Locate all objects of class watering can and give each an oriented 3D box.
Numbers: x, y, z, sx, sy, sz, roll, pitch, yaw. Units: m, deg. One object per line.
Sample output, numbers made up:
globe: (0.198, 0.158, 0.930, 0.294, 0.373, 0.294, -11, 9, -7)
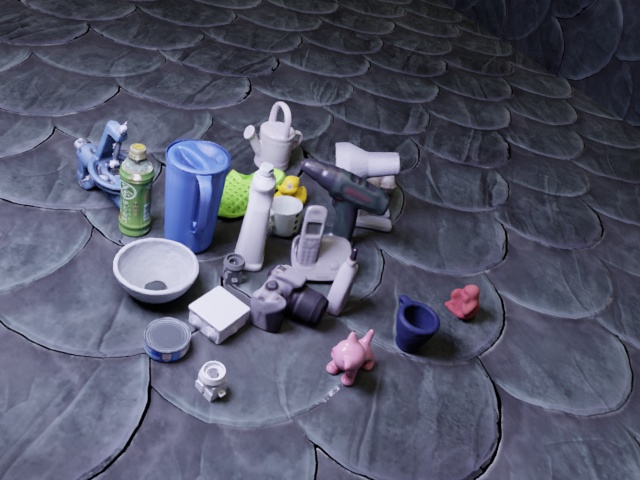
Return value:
watering can: (-0.126, -0.292, 1.606, 0.100, 0.194, 0.173, 36, 42, 22)

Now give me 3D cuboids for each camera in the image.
camera: (-0.058, 0.125, 1.197, 0.136, 0.101, 0.143, 26, 39, 11)

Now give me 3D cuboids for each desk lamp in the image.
desk lamp: (0.116, -0.147, 1.506, 0.203, 0.213, 0.118, 10, 38, -9)

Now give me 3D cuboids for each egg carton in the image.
egg carton: (0.154, -0.191, 1.691, 0.107, 0.069, 0.150, -3, 42, -24)

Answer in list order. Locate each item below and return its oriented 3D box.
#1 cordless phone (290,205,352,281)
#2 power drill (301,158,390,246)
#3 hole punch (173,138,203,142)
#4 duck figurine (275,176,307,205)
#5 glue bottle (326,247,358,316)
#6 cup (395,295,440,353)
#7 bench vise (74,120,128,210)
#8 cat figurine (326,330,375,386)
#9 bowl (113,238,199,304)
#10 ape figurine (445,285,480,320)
cordless phone: (0.012, 0.005, 1.303, 0.148, 0.185, 0.094, 1, 41, -19)
power drill: (0.045, -0.082, 1.402, 0.229, 0.208, 0.075, 16, 38, -2)
hole punch: (-0.333, -0.205, 1.502, 0.109, 0.091, 0.101, 1, 41, -20)
duck figurine: (-0.076, -0.131, 1.515, 0.105, 0.086, 0.077, -19, 50, -37)
glue bottle: (0.056, 0.082, 1.235, 0.037, 0.173, 0.078, 26, 39, 12)
cup: (0.191, 0.184, 1.226, 0.092, 0.095, 0.117, -7, 44, -27)
bench vise: (-0.500, -0.189, 1.314, 0.207, 0.220, 0.122, 23, 38, 7)
cat figurine: (0.066, 0.220, 1.115, 0.067, 0.118, 0.128, 36, 42, 22)
bowl: (-0.335, 0.075, 1.172, 0.167, 0.075, 0.167, 11, 38, -8)
ape figurine: (0.343, 0.140, 1.341, 0.076, 0.092, 0.078, 18, 38, 1)
